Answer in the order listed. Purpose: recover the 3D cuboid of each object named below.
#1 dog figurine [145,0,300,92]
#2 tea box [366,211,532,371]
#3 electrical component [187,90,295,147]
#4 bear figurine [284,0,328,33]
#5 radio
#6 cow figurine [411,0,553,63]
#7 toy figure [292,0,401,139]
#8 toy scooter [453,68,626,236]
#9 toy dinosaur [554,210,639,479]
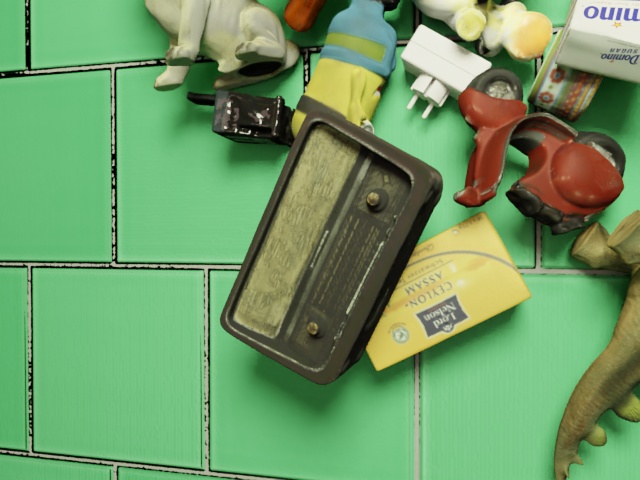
[{"bbox_3d":[-0.117,-0.268,0.572,0.121,0.172,0.190,-11,89,53],"label":"dog figurine"},{"bbox_3d":[0.114,0.052,0.554,0.170,0.068,0.098,-30,83,11],"label":"tea box"},{"bbox_3d":[-0.090,-0.135,0.596,0.119,0.075,0.047,7,92,9],"label":"electrical component"},{"bbox_3d":[-0.007,-0.336,0.551,0.132,0.120,0.196,-32,38,45],"label":"bear figurine"},{"bbox_3d":[0.011,0.010,0.502,0.131,0.073,0.229,29,105,18],"label":"radio"},{"bbox_3d":[0.149,-0.234,0.538,0.167,0.098,0.068,36,106,-5],"label":"cow figurine"},{"bbox_3d":[0.029,-0.171,0.566,0.089,0.082,0.180,19,100,25],"label":"toy figure"},{"bbox_3d":[0.193,-0.063,0.502,0.184,0.075,0.135,34,72,-6],"label":"toy scooter"},{"bbox_3d":[0.342,0.043,0.486,0.198,0.105,0.471,41,104,6],"label":"toy dinosaur"}]
